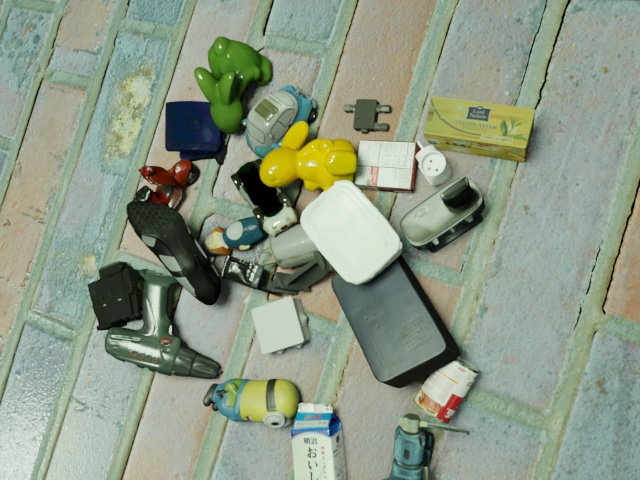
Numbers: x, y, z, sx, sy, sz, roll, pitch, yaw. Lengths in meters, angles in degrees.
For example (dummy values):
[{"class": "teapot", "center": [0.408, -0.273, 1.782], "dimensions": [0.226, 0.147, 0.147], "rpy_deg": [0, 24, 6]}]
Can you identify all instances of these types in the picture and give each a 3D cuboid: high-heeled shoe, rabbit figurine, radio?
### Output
[{"class": "high-heeled shoe", "center": [-0.283, 0.025, 1.047], "dimensions": [0.086, 0.145, 0.249], "rpy_deg": [-37, 56, -27]}, {"class": "rabbit figurine", "center": [-0.173, -0.299, 1.062], "dimensions": [0.121, 0.159, 0.170], "rpy_deg": [4, 86, 11]}, {"class": "radio", "center": [0.119, 0.125, 0.907], "dimensions": [0.131, 0.073, 0.230], "rpy_deg": [-36, 53, 13]}, {"class": "rabbit figurine", "center": [-0.026, -0.144, 0.985], "dimensions": [0.173, 0.121, 0.162], "rpy_deg": [-7, 53, -4]}]

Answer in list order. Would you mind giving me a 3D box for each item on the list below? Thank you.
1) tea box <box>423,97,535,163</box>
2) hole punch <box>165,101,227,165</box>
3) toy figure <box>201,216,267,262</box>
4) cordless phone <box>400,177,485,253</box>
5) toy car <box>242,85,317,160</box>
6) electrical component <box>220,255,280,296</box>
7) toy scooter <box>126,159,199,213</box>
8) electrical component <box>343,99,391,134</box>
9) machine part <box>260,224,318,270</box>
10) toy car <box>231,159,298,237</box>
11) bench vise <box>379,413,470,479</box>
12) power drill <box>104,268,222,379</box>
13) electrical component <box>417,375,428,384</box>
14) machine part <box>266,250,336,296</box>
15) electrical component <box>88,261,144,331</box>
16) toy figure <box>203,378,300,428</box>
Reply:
[{"class": "tea box", "center": [0.270, -0.187, 0.912], "dimensions": [0.170, 0.098, 0.068], "rpy_deg": [12, 88, 20]}, {"class": "hole punch", "center": [-0.261, -0.230, 1.120], "dimensions": [0.116, 0.092, 0.142], "rpy_deg": [-6, 78, 16]}, {"class": "toy figure", "center": [-0.181, -0.005, 1.079], "dimensions": [0.155, 0.057, 0.064], "rpy_deg": [-20, 39, 18]}, {"class": "cordless phone", "center": [0.196, -0.045, 0.876], "dimensions": [0.146, 0.184, 0.089], "rpy_deg": [-35, 78, 13]}, {"class": "toy car", "center": [-0.086, -0.231, 1.047], "dimensions": [0.109, 0.103, 0.161], "rpy_deg": [44, 101, 18]}, {"class": "electrical component", "center": [-0.130, 0.069, 1.035], "dimensions": [0.119, 0.075, 0.047], "rpy_deg": [17, 82, -4]}, {"class": "toy scooter", "center": [-0.339, -0.098, 1.105], "dimensions": [0.075, 0.135, 0.184], "rpy_deg": [42, 99, 19]}, {"class": "electrical component", "center": [0.088, -0.235, 1.025], "dimensions": [0.094, 0.021, 0.063], "rpy_deg": [8, 87, 20]}, {"class": "machine part", "center": [-0.002, -0.003, 1.000], "dimensions": [0.243, 0.079, 0.079], "rpy_deg": [-18, 77, 18]}, {"class": "toy car", "center": [-0.111, -0.087, 1.039], "dimensions": [0.073, 0.056, 0.202], "rpy_deg": [-33, 51, -4]}, {"class": "bench vise", "center": [0.126, 0.396, 0.827], "dimensions": [0.129, 0.240, 0.223], "rpy_deg": [19, 106, 17]}, {"class": "power drill", "center": [-0.300, 0.164, 1.078], "dimensions": [0.232, 0.086, 0.207], "rpy_deg": [7, 86, -3]}, {"class": "electrical component", "center": [0.155, 0.204, 0.936], "dimensions": [0.078, 0.045, 0.102], "rpy_deg": [20, 93, -8]}, {"class": "machine part", "center": [-0.030, 0.065, 0.985], "dimensions": [0.139, 0.084, 0.039], "rpy_deg": [-33, 50, 32]}, {"class": "electrical component", "center": [-0.432, 0.116, 1.154], "dimensions": [0.115, 0.058, 0.134], "rpy_deg": [-21, 77, 15]}, {"class": "toy figure", "center": [-0.126, 0.298, 1.006], "dimensions": [0.180, 0.082, 0.089], "rpy_deg": [4, 87, 23]}]
